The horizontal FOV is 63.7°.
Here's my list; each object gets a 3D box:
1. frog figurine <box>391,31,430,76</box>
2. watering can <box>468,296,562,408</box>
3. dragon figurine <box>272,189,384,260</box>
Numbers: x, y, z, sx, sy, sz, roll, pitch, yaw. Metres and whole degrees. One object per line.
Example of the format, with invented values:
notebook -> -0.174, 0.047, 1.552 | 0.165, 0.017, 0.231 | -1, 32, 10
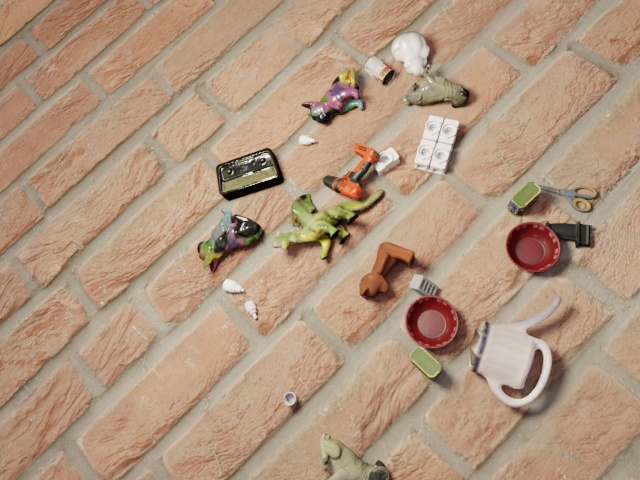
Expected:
frog figurine -> 0.334, -0.681, 1.891 | 0.137, 0.120, 0.163 | 1, 59, -9
watering can -> 0.564, 0.300, 1.501 | 0.225, 0.102, 0.351 | 18, 76, 17
dragon figurine -> 0.005, -0.089, 1.764 | 0.245, 0.119, 0.416 | 35, 65, 26
